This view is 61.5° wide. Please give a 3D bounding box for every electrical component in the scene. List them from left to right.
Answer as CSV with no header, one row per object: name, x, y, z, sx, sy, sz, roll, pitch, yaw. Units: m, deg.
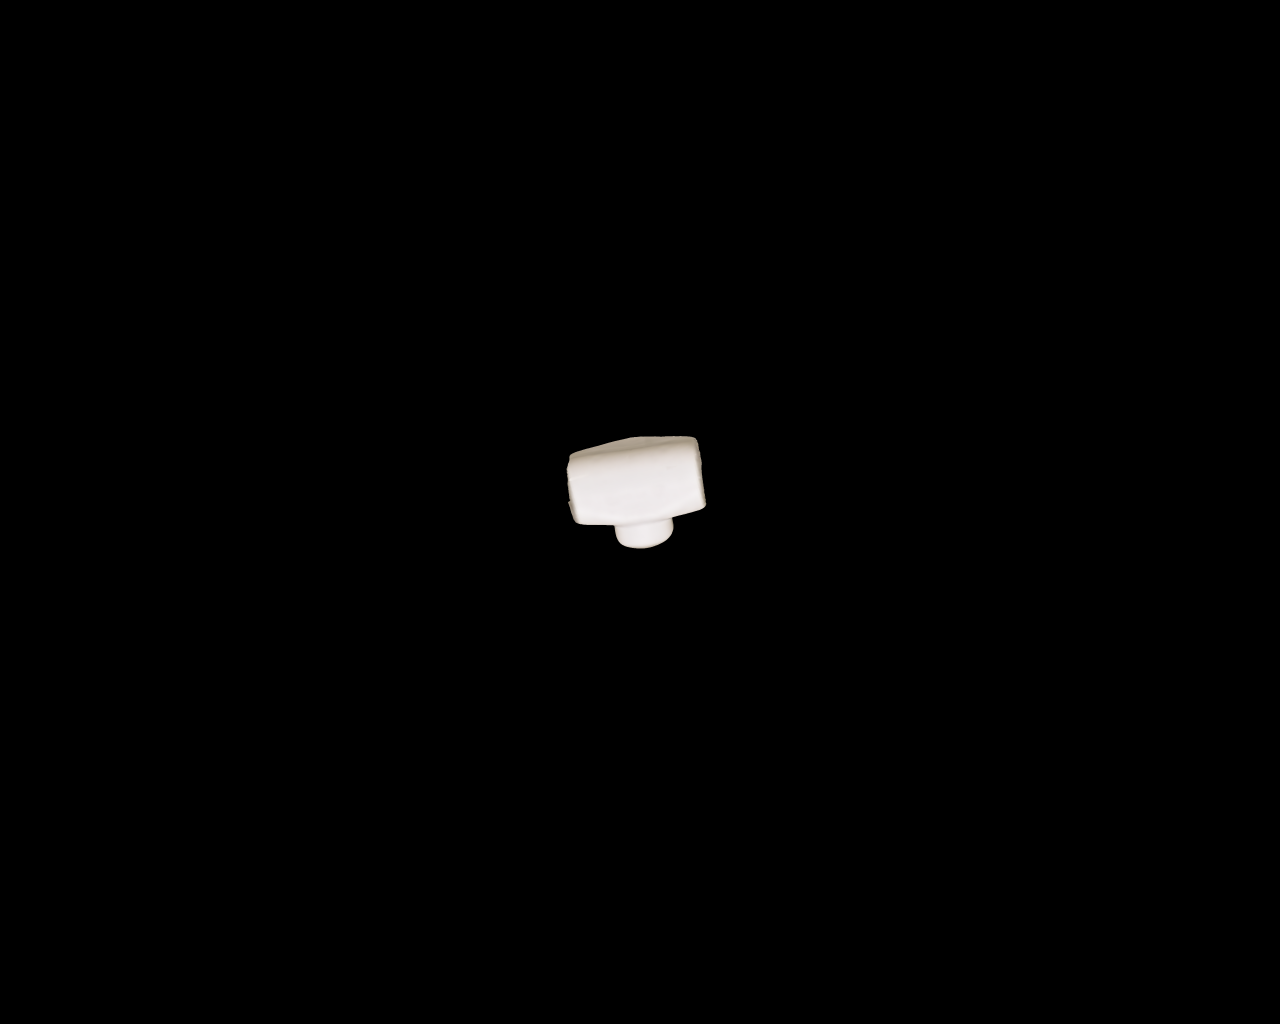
electrical component,0.001,-0.003,0.650,0.077,0.079,0.044,-8,24,3
